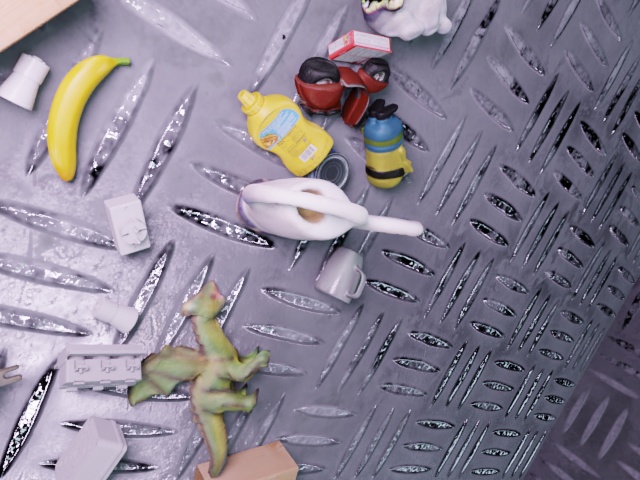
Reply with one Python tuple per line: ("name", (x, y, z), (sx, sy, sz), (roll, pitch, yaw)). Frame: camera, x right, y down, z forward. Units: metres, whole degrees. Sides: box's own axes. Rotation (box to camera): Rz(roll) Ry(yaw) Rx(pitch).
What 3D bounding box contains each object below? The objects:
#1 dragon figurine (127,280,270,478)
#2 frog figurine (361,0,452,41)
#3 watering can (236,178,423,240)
("dragon figurine", (-0.238, 0.275, 0.971), (0.242, 0.123, 0.408), (16, 99, -23))
("frog figurine", (0.154, -0.411, 0.916), (0.159, 0.140, 0.121), (14, 137, -45))
("watering can", (0.003, -0.046, 0.906), (0.346, 0.224, 0.104), (12, 86, -40))
